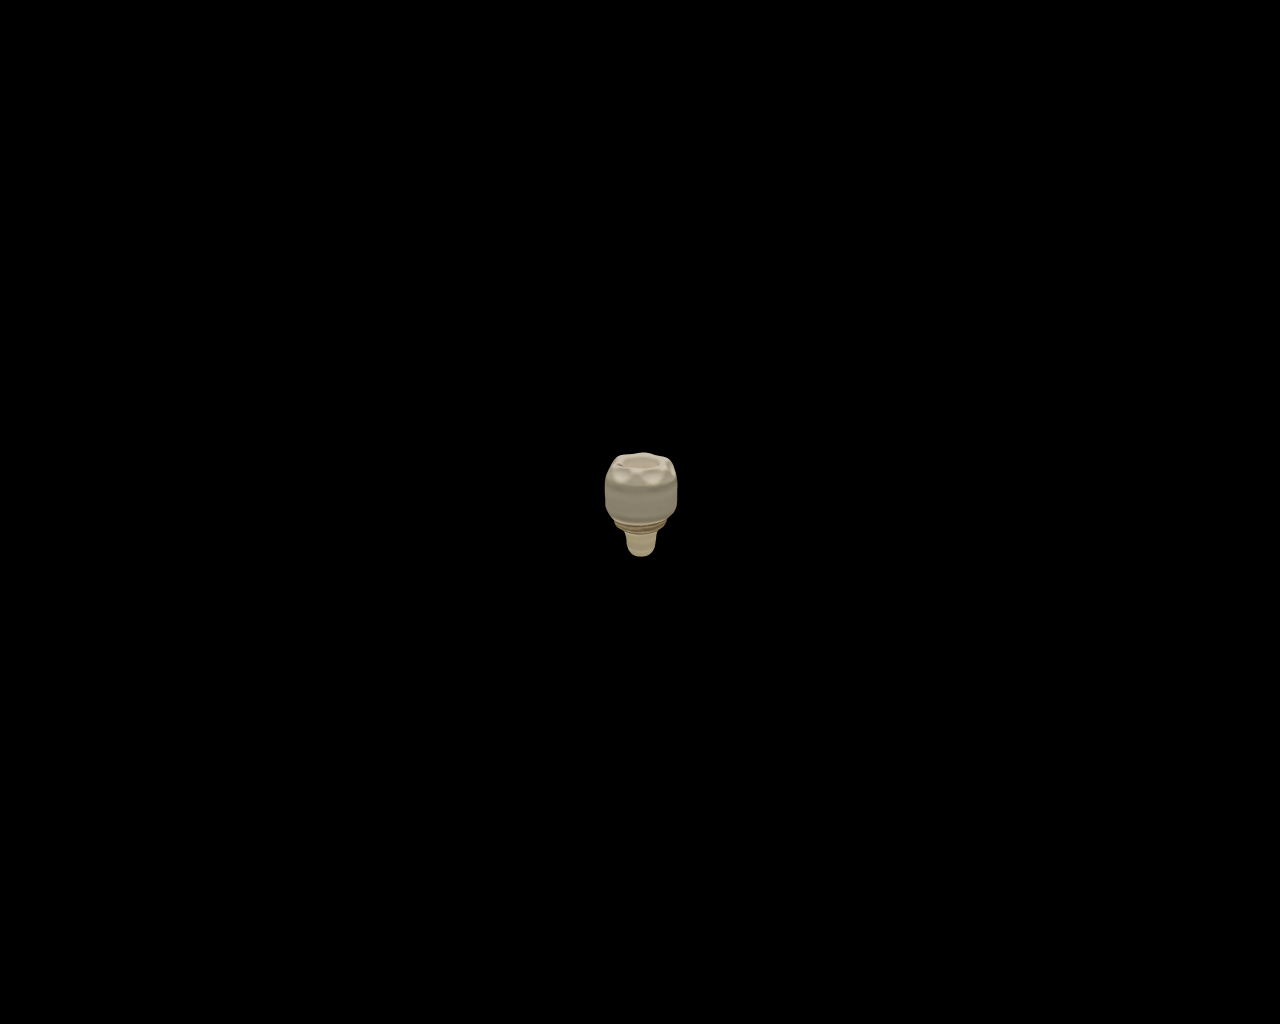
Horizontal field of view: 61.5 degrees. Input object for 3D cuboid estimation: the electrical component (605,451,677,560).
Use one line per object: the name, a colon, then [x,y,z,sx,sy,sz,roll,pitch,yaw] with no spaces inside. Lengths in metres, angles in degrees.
electrical component: [0.001,-0.003,0.650,0.043,0.062,0.043,0,22,0]
